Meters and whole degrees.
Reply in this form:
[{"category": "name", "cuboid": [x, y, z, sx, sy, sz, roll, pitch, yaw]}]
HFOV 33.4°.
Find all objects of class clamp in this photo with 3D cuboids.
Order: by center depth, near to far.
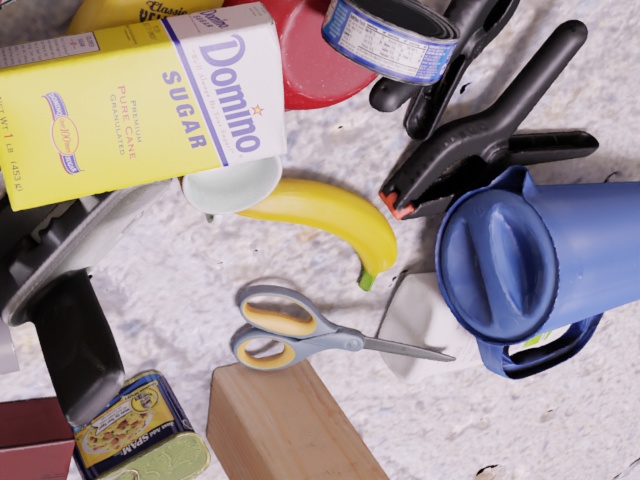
[{"category": "clamp", "cuboid": [0.100, -0.150, 0.797, 0.171, 0.039, 0.120, -58, 165, 14]}, {"category": "clamp", "cuboid": [0.144, -0.087, 0.891, 0.210, 0.036, 0.164, -27, 143, -8]}]

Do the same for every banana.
[{"category": "banana", "cuboid": [0.009, -0.011, 0.870, 0.070, 0.037, 0.197, -49, 134, 9]}]

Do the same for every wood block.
[{"category": "wood block", "cuboid": [-0.015, 0.199, 0.901, 0.090, 0.206, 0.091, -10, 129, -26]}]

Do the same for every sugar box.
[{"category": "sugar box", "cuboid": [-0.110, -0.082, 0.651, 0.176, 0.048, 0.093, -12, 125, -11]}]

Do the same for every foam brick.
[{"category": "foam brick", "cuboid": [-0.240, 0.164, 0.842, 0.078, 0.051, 0.053, -2, 126, -31]}]

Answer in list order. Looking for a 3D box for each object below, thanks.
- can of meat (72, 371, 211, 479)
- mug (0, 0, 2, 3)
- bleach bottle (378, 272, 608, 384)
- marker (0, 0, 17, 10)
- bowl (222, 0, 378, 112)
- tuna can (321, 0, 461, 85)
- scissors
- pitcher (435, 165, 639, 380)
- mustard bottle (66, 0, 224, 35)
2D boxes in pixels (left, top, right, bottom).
[{"category": "can of meat", "cuboid": [-0.153, 0.166, 0.875, 0.102, 0.084, 0.057, -28, 135, -11]}, {"category": "mug", "cuboid": [-0.242, -0.149, 0.578, 0.117, 0.093, 0.081, -7, 132, 19]}, {"category": "bleach bottle", "cuboid": [0.181, 0.075, 1.031, 0.250, 0.068, 0.103, -2, 126, -34]}, {"category": "marker", "cuboid": [-0.212, -0.136, 0.634, 0.121, 0.020, 0.020, -33, 136, -16]}, {"category": "bowl", "cuboid": [0.002, -0.150, 0.744, 0.161, 0.055, 0.162, -17, 131, -21]}, {"category": "tuna can", "cuboid": [0.045, -0.133, 0.682, 0.085, 0.086, 0.034, 4, 123, -34]}, {"category": "scissors", "cuboid": [0.011, 0.097, 0.929, 0.201, 0.016, 0.096, 26, 121, -21]}, {"category": "pitcher", "cuboid": [0.228, 0.020, 0.952, 0.242, 0.145, 0.149, -8, 152, -40]}, {"category": "mustard bottle", "cuboid": [-0.094, -0.176, 0.661, 0.096, 0.058, 0.192, 6, 121, -29]}]
